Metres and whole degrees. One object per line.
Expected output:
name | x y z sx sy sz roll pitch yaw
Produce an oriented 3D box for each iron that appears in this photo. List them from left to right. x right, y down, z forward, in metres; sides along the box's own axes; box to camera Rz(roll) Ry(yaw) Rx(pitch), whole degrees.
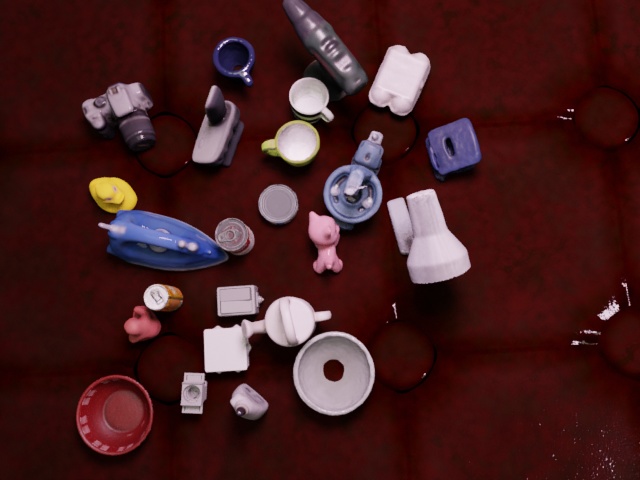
iron | -0.328 0.002 1.202 0.258 0.141 0.119 12 83 3

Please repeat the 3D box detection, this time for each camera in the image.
camera | -0.432 -0.264 1.260 0.143 0.101 0.137 -25 83 -2

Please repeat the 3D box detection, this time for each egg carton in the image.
egg carton | 0.178 -0.354 1.273 0.107 0.069 0.150 22 84 4

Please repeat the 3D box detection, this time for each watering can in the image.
watering can | -0.067 0.167 1.148 0.173 0.194 0.101 -32 83 -3

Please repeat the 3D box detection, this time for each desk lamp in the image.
desk lamp | 0.211 -0.011 1.155 0.118 0.213 0.203 -16 82 -1

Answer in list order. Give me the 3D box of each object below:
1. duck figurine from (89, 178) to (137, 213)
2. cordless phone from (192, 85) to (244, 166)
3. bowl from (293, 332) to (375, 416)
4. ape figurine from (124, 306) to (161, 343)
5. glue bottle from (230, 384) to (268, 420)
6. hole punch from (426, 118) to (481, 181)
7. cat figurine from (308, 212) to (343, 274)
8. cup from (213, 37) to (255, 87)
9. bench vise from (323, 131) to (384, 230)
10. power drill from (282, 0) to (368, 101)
duck figurine | -0.460 -0.104 1.247 0.104 0.086 0.077 27 84 5
cordless phone | -0.230 -0.239 1.209 0.094 0.185 0.148 14 83 3
bowl | 0.029 0.274 1.192 0.167 0.075 0.167 0 83 1
ape figurine | -0.381 0.181 1.205 0.076 0.092 0.078 28 84 5
glue bottle | -0.148 0.330 1.140 0.078 0.173 0.037 41 85 6
hole punch | 0.286 -0.196 1.239 0.101 0.091 0.109 -15 82 -1
cat figurine | 0.011 0.004 1.206 0.067 0.118 0.128 -8 82 1
cup | -0.177 -0.378 1.271 0.091 0.095 0.118 -32 83 -3
bench vise | 0.070 -0.134 1.171 0.121 0.220 0.207 4 83 2
power drill | 0.008 -0.385 1.211 0.075 0.208 0.229 -42 83 -4
